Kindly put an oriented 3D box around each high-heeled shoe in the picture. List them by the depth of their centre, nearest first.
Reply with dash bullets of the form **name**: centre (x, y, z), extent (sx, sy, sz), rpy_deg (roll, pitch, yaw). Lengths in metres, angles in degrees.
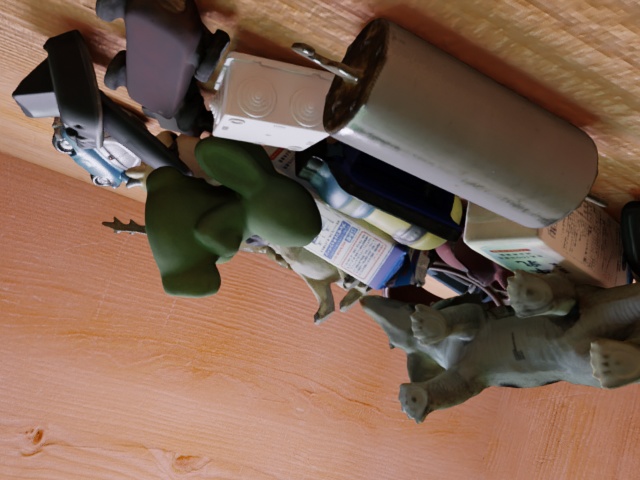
- **high-heeled shoe**: centre (0.341, 0.014, 0.535), extent (0.248, 0.086, 0.145), rpy_deg (41, -163, -23)

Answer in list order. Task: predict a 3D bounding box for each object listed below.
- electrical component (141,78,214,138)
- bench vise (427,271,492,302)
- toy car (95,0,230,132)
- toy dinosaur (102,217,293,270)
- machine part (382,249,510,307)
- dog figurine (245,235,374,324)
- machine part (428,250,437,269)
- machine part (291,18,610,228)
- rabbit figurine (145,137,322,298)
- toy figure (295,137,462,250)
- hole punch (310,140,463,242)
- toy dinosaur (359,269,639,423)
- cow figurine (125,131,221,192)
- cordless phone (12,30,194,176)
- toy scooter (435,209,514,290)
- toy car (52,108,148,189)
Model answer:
- **electrical component**: centre (-0.147, -0.145, 0.570), extent (0.102, 0.045, 0.078), rpy_deg (13, 144, 24)
- **bench vise**: centre (0.279, 0.088, 0.986), extent (0.240, 0.129, 0.224), rpy_deg (28, 176, -8)
- **toy car**: centre (-0.128, -0.146, 0.437), extent (0.089, 0.053, 0.202), rpy_deg (26, 168, -15)
- **toy dinosaur**: centre (-0.102, -0.027, 0.867), extent (0.199, 0.105, 0.471), rpy_deg (18, -167, 33)
- **machine part**: centre (0.199, 0.074, 0.829), extent (0.201, 0.087, 0.201), rpy_deg (12, 139, 22)
- **dog figurine**: centre (-0.001, -0.004, 0.730), extent (0.191, 0.121, 0.172), rpy_deg (49, -154, 18)
- **machine part**: centre (0.111, -0.014, 0.739), extent (0.084, 0.039, 0.139), rpy_deg (36, -162, -54)
- **machine part**: centre (0.091, -0.070, 0.349), extent (0.243, 0.079, 0.079), rpy_deg (20, 174, -20)
- **rabbit figurine**: centre (-0.084, -0.035, 0.563), extent (0.170, 0.159, 0.121), rpy_deg (-7, -163, 12)
- **toy figure**: centre (0.061, -0.051, 0.550), extent (0.180, 0.089, 0.082), rpy_deg (18, 179, -19)
- **hole punch**: centre (0.073, -0.069, 0.447), extent (0.142, 0.092, 0.116), rpy_deg (19, -167, -15)
- **toy dinosaur**: centre (0.209, 0.092, 0.520), extent (0.405, 0.131, 0.192), rpy_deg (-15, 172, 39)
- **cow figurine**: centre (-0.180, -0.089, 0.722), extent (0.195, 0.127, 0.085), rpy_deg (36, -178, 36)
- **cordless phone**: centre (-0.209, -0.118, 0.566), extent (0.184, 0.088, 0.147), rpy_deg (37, 168, -20)
- **toy scooter**: centre (0.183, 0.003, 0.645), extent (0.135, 0.075, 0.184), rpy_deg (36, -174, -31)
- **toy car**: centre (-0.303, -0.150, 0.781), extent (0.103, 0.109, 0.161), rpy_deg (-6, 156, 13)
